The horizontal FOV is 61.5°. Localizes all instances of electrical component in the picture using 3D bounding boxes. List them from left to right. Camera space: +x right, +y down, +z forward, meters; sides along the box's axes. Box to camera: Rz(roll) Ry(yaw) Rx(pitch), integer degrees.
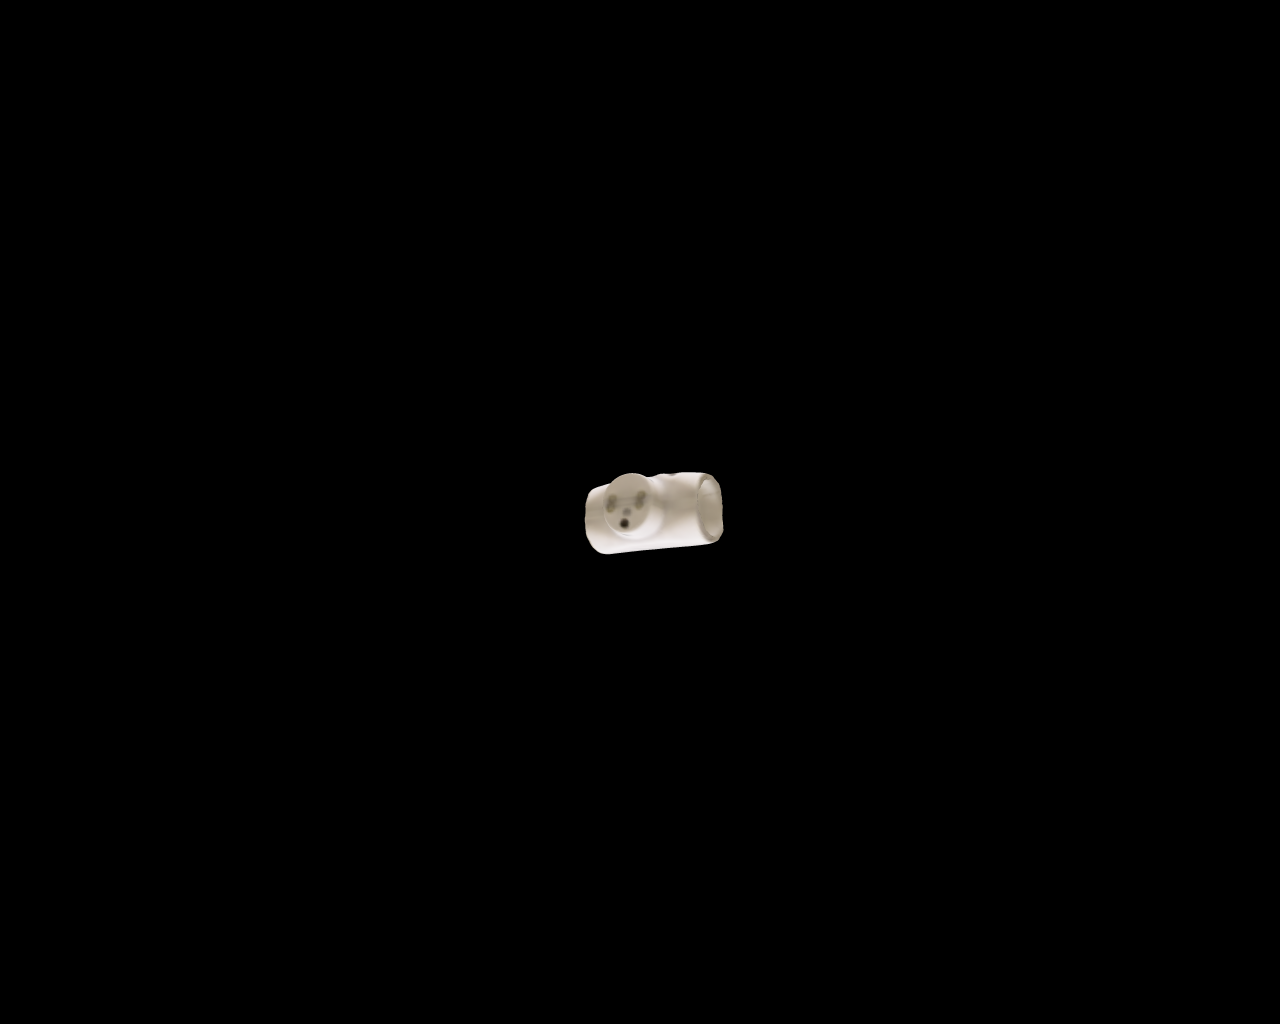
[{"bbox_3d":[0.001,-0.003,0.650,0.077,0.044,0.079,-7,-15,26],"label":"electrical component"}]
